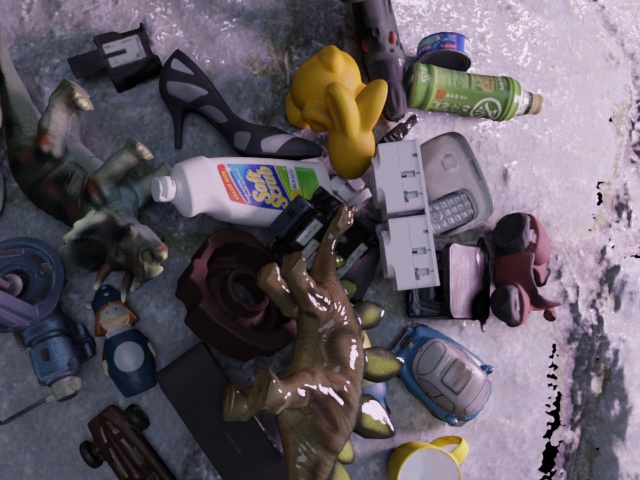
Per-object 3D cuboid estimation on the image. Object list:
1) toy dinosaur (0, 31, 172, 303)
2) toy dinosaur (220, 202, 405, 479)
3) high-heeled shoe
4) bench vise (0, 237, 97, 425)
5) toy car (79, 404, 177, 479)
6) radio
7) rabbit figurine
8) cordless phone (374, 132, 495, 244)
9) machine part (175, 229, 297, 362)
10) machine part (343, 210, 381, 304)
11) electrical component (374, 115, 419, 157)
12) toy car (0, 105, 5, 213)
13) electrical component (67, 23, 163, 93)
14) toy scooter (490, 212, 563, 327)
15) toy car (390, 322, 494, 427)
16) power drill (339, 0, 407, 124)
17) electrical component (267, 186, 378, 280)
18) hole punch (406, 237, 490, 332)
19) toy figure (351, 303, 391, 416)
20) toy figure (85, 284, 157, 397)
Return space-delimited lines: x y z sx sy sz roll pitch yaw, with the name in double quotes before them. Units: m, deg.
"toy dinosaur" -0.331 -0.088 0.714 0.405 0.131 0.192 40 86 8
"toy dinosaur" -0.002 0.181 0.618 0.198 0.105 0.471 22 72 -28
"high-heeled shoe" -0.112 -0.191 0.768 0.249 0.086 0.145 7 93 6
"bench vise" -0.355 0.081 0.627 0.129 0.240 0.224 -15 68 -7
"toy car" -0.228 0.307 0.699 0.089 0.053 0.202 -37 90 -9
"radio" -0.113 0.241 0.686 0.073 0.131 0.229 -34 88 -13
"rabbit figurine" 0.038 -0.175 0.762 0.122 0.162 0.173 -10 78 -21
"cordless phone" 0.151 -0.066 0.801 0.184 0.089 0.146 -21 85 -11
"machine part" -0.102 0.073 0.708 0.179 0.056 0.179 27 40 -25
"machine part" 0.065 0.032 0.797 0.084 0.039 0.139 30 76 -10
"electrical component" 0.109 -0.152 0.819 0.094 0.063 0.021 -40 90 -11
"toy car" -0.459 -0.129 0.715 0.056 0.073 0.201 -4 82 -7
"electrical component" -0.294 -0.256 0.776 0.119 0.048 0.075 -27 86 -12
"toy scooter" 0.319 0.055 0.815 0.135 0.075 0.184 28 63 -27
"toy car" 0.182 0.189 0.760 0.161 0.103 0.109 43 76 -3
"power drill" 0.081 -0.309 0.771 0.086 0.207 0.232 -14 71 18
"electrical component" -0.001 -0.002 0.723 0.115 0.058 0.134 -48 135 1
"hole punch" 0.191 0.065 0.798 0.115 0.092 0.142 10 75 -39
"toy figure" 0.043 0.171 0.751 0.089 0.082 0.180 -28 83 -20
"toy figure" -0.264 0.130 0.719 0.064 0.058 0.154 -16 81 -51
